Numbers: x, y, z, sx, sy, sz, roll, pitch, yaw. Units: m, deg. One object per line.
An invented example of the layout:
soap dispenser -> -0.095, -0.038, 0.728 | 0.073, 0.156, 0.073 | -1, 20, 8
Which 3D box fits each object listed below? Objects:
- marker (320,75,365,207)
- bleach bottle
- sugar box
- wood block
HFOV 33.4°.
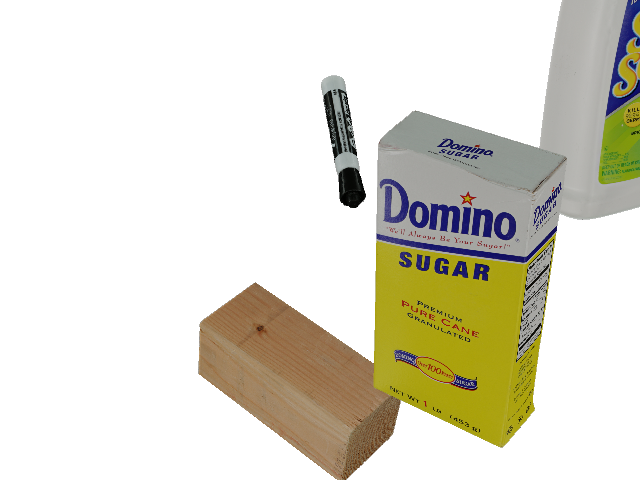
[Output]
marker -> 0.017, -0.073, 0.789 | 0.020, 0.121, 0.020 | -5, -37, -4
bleach bottle -> 0.187, -0.142, 0.656 | 0.102, 0.251, 0.068 | -15, 32, -19
sugar box -> 0.077, 0.024, 0.591 | 0.093, 0.176, 0.048 | 21, 43, 29
wood block -> -0.024, 0.147, 1.130 | 0.206, 0.090, 0.090 | 33, 49, 26
